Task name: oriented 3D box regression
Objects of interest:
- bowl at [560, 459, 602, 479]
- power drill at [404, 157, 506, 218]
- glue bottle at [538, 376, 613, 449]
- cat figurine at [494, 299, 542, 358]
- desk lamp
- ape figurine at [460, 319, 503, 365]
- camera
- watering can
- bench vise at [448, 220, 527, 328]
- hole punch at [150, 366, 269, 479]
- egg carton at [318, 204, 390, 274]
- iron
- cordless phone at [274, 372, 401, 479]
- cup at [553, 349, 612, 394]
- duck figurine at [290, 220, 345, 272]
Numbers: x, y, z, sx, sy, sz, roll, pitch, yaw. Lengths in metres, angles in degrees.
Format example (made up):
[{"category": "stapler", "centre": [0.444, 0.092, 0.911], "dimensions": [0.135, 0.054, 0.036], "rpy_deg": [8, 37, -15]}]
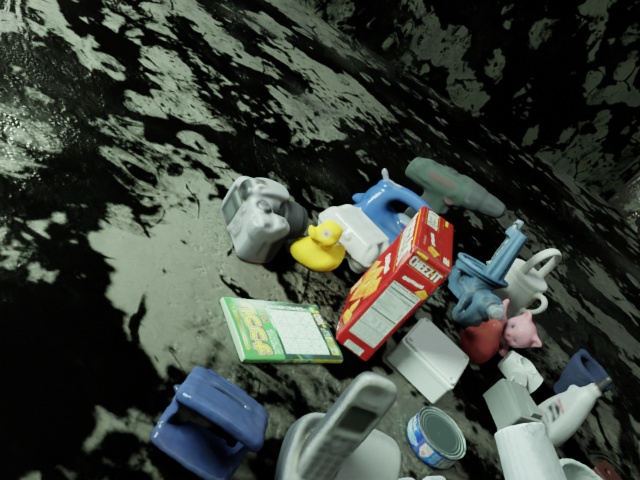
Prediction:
[{"category": "bowl", "centre": [0.387, 0.418, 0.847], "dimensions": [0.168, 0.074, 0.167], "rpy_deg": [28, 30, -17]}, {"category": "power drill", "centre": [0.265, -0.067, 1.284], "dimensions": [0.229, 0.208, 0.076], "rpy_deg": [40, 28, 6]}, {"category": "glue bottle", "centre": [0.436, 0.289, 0.990], "dimensions": [0.037, 0.173, 0.078], "rpy_deg": [28, 30, -16]}, {"category": "cat figurine", "centre": [0.387, 0.177, 1.158], "dimensions": [0.067, 0.117, 0.127], "rpy_deg": [22, 32, -27]}, {"category": "desk lamp", "centre": [0.204, 0.318, 0.642], "dimensions": [0.118, 0.213, 0.203], "rpy_deg": [14, 36, -36]}, {"category": "ape figurine", "centre": [0.313, 0.186, 1.088], "dimensions": [0.078, 0.092, 0.076], "rpy_deg": [38, 28, 1]}, {"category": "camera", "centre": [-0.079, -0.039, 0.965], "dimensions": [0.137, 0.100, 0.143], "rpy_deg": [14, 36, -37]}, {"category": "watering can", "centre": [0.458, 0.083, 1.295], "dimensions": [0.172, 0.194, 0.101], "rpy_deg": [49, 30, 20]}, {"category": "bench vise", "centre": [0.361, 0.075, 1.170], "dimensions": [0.122, 0.219, 0.207], "rpy_deg": [18, 34, -32]}, {"category": "hole punch", "centre": [-0.109, 0.185, 0.612], "dimensions": [0.109, 0.091, 0.101], "rpy_deg": [35, 28, -4]}, {"category": "egg carton", "centre": [0.066, -0.005, 1.113], "dimensions": [0.150, 0.069, 0.107], "rpy_deg": [47, 30, 17]}, {"category": "iron", "centre": [0.188, -0.033, 1.216], "dimensions": [0.258, 0.141, 0.119], "rpy_deg": [35, 28, -4]}, {"category": "cordless phone", "centre": [0.048, 0.226, 0.629], "dimensions": [0.148, 0.185, 0.094], "rpy_deg": [23, 31, -25]}, {"category": "cup", "centre": [0.529, 0.285, 1.182], "dimensions": [0.092, 0.095, 0.118], "rpy_deg": [33, 29, -9]}, {"category": "duck figurine", "centre": [0.009, 0.004, 1.019], "dimensions": [0.105, 0.086, 0.077], "rpy_deg": [15, 36, -36]}]
